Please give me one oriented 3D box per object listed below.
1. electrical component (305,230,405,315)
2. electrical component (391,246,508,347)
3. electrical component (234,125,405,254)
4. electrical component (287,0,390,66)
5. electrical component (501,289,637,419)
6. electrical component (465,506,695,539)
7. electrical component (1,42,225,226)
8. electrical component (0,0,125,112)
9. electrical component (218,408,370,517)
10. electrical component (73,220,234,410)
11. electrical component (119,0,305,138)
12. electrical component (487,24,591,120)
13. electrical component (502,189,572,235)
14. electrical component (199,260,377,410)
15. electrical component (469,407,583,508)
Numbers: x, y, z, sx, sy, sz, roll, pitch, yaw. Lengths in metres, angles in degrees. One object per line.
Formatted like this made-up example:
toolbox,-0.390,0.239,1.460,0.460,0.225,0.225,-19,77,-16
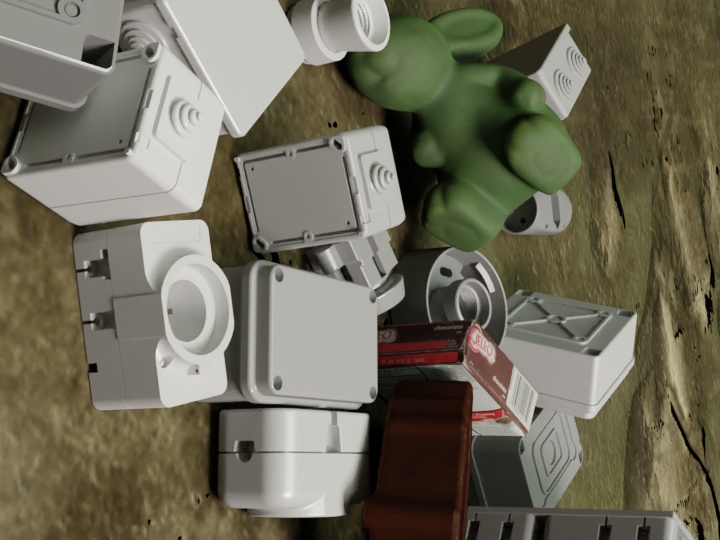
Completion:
electrical component,0.000,0.000,0.712,0.066,0.048,0.055,-43,112,-51
electrical component,0.063,0.030,0.808,0.099,0.064,0.099,11,74,-42
electrical component,-0.016,-0.050,0.649,0.061,0.096,0.061,-23,103,-57
electrical component,-0.015,-0.161,0.709,0.045,0.055,0.045,15,72,-55
electrical component,0.158,0.065,0.877,0.109,0.109,0.056,-31,127,-55
electrical component,0.143,0.218,0.760,0.105,0.186,0.060,49,46,-41
electrical component,-0.108,-0.061,0.510,0.061,0.096,0.061,42,50,-51
electrical component,-0.156,-0.137,0.455,0.109,0.056,0.108,14,72,-31
electrical component,-0.037,0.112,0.626,0.095,0.054,0.059,15,72,-55
electrical component,-0.102,0.022,0.541,0.050,0.056,0.089,-7,90,-57
electrical component,-0.085,-0.129,0.601,0.099,0.048,0.099,62,39,-30
electrical component,0.140,-0.152,0.906,0.048,0.100,0.099,53,42,-19
electrical component,0.153,-0.071,0.960,0.077,0.043,0.079,-3,87,-57
electrical component,-0.042,0.041,0.629,0.113,0.057,0.078,15,72,-55
electrical component,0.130,0.148,0.873,0.113,0.057,0.078,-37,115,-53
